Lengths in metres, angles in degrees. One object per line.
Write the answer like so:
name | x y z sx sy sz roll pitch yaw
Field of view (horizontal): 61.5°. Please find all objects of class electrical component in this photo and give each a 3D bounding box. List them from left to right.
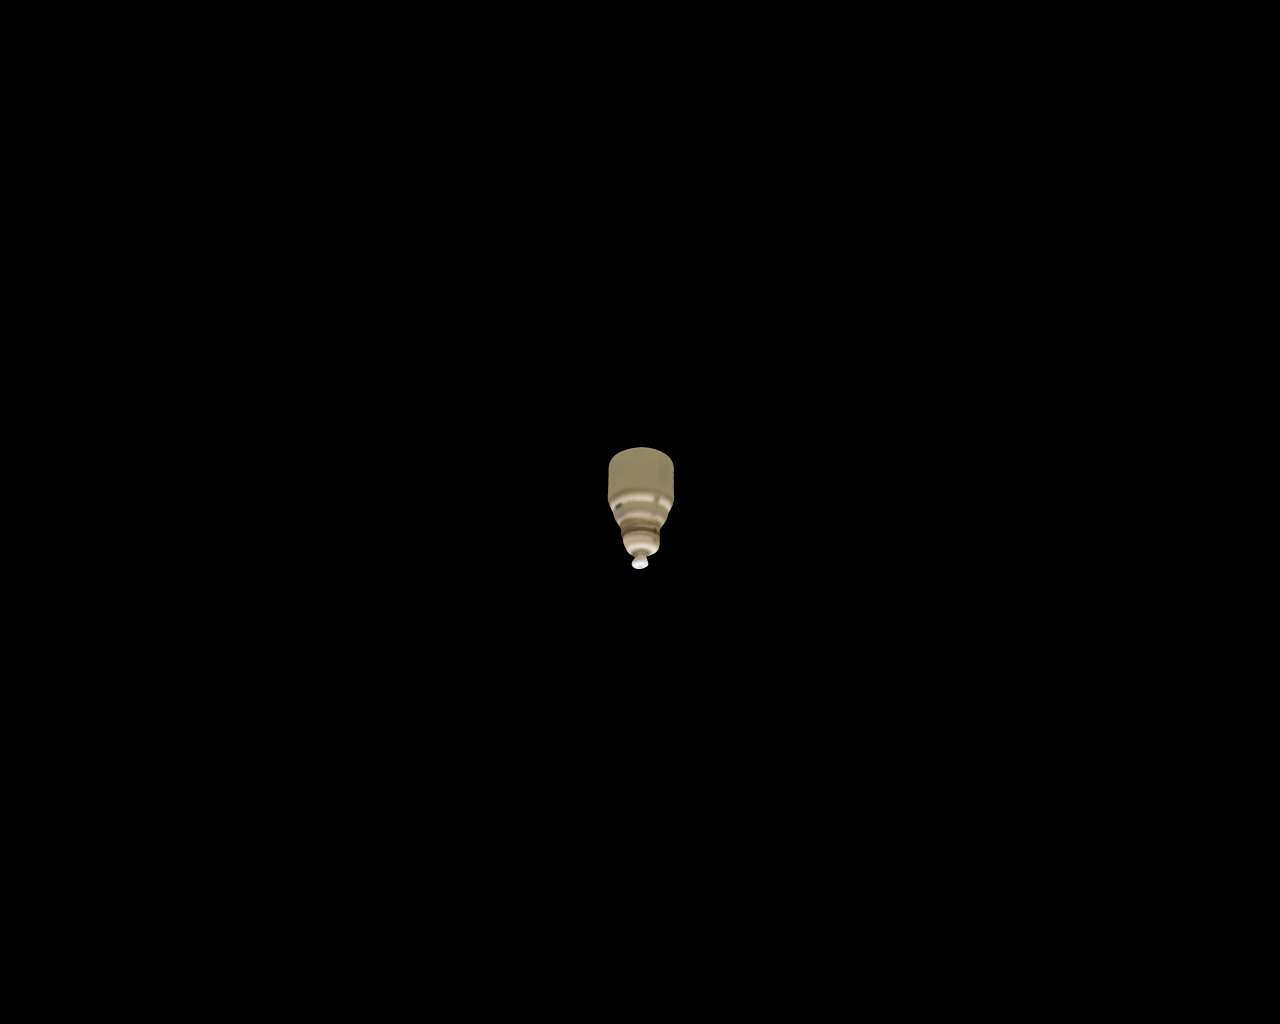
electrical component | 0.001 -0.003 0.650 0.040 0.078 0.040 0 -25 0
